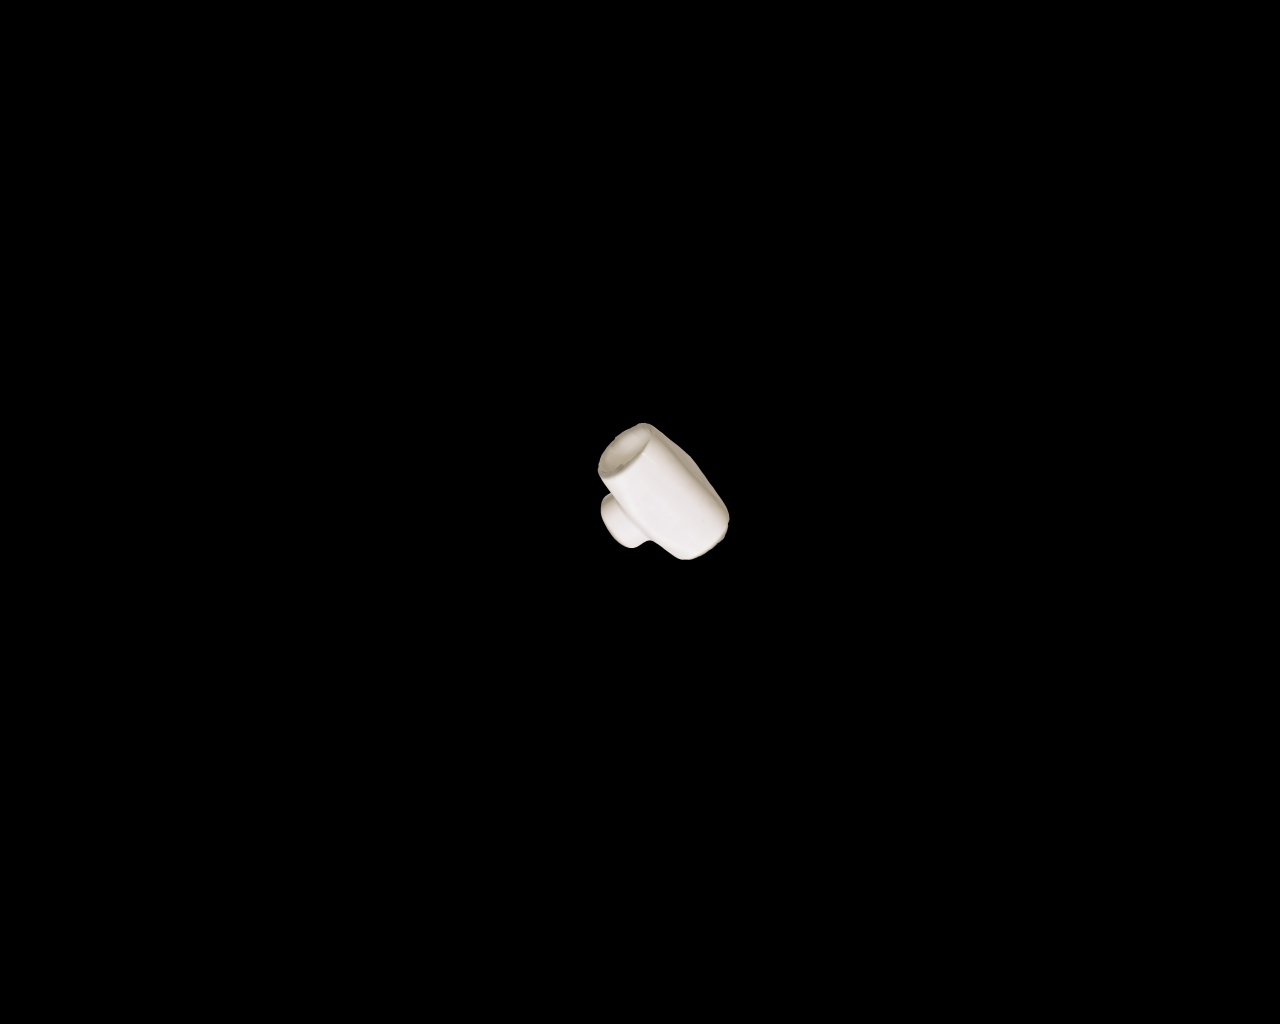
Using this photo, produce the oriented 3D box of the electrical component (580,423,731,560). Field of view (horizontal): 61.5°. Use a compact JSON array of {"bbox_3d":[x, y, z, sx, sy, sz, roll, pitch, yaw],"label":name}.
[{"bbox_3d":[0.001,-0.003,0.650,0.079,0.077,0.044,-33,28,20],"label":"electrical component"}]
